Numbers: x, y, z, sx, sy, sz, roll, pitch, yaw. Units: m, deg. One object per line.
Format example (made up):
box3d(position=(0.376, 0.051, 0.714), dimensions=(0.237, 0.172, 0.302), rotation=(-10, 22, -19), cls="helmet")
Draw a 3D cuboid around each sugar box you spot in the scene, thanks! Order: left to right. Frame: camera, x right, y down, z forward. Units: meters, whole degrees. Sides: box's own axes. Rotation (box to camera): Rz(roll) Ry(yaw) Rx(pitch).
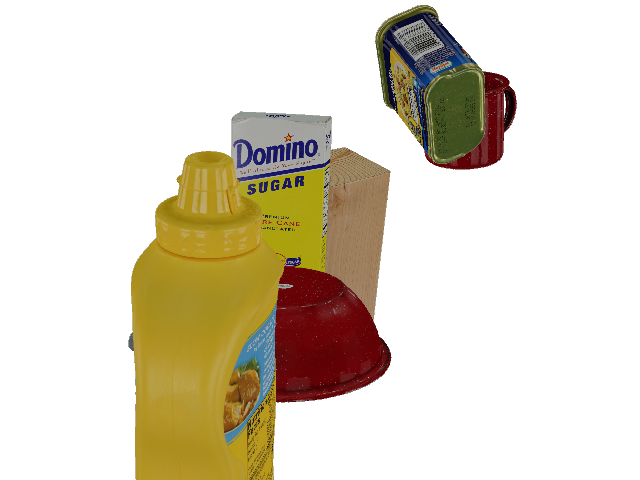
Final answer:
box3d(position=(-0.039, -0.032, 1.024), dimensions=(0.093, 0.176, 0.048), rotation=(3, 16, 8), cls="sugar box")

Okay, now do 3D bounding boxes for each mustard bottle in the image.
box3d(position=(-0.045, 0.057, 0.435), dimensions=(0.058, 0.192, 0.096), rotation=(8, 24, 11), cls="mustard bottle")

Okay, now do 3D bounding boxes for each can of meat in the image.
box3d(position=(0.092, -0.125, 0.868), dimensions=(0.057, 0.084, 0.102), rotation=(-24, -39, -9), cls="can of meat")

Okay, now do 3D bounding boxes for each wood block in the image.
box3d(position=(0.013, 0.006, 1.276), dimensions=(0.090, 0.206, 0.090), rotation=(-15, 32, -34), cls="wood block")

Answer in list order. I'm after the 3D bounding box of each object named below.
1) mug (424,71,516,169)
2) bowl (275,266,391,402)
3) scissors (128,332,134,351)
box3d(position=(0.156, -0.126, 1.099), dimensions=(0.117, 0.081, 0.093), rotation=(-20, 28, -32), cls="mug")
box3d(position=(-0.028, 0.058, 0.768), dimensions=(0.162, 0.055, 0.162), rotation=(1, 16, 0), cls="bowl")
box3d(position=(-0.111, 0.122, 1.187), dimensions=(0.201, 0.016, 0.096), rotation=(3, 26, -16), cls="scissors")
